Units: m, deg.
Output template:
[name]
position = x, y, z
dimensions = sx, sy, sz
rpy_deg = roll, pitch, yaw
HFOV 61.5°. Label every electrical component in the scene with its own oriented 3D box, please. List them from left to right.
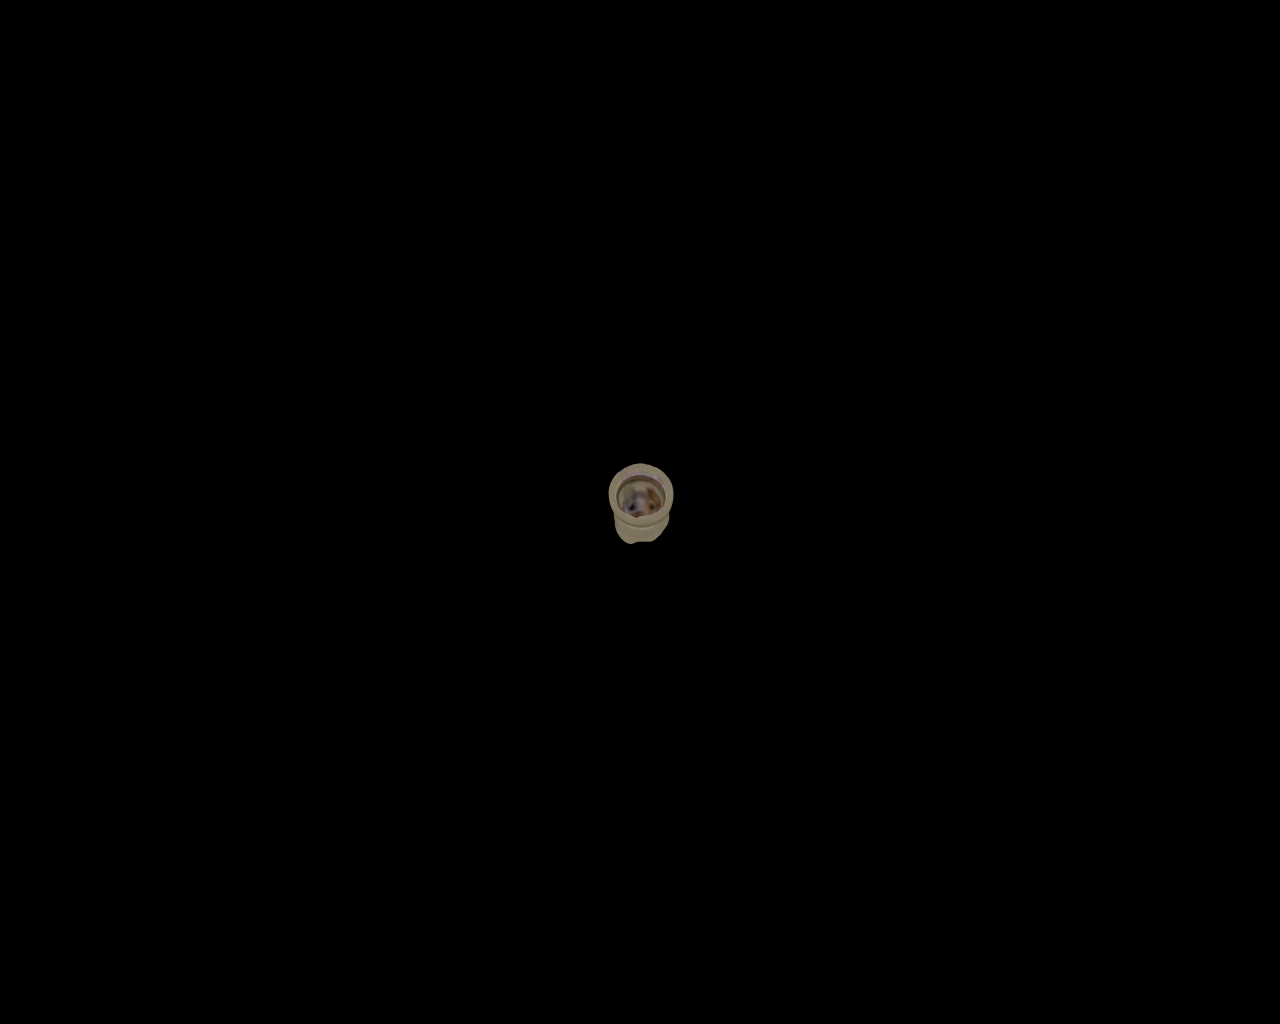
[electrical component]
position = 0.001, -0.003, 0.650
dimensions = 0.040, 0.040, 0.046
rpy_deg = 0, -28, 0
